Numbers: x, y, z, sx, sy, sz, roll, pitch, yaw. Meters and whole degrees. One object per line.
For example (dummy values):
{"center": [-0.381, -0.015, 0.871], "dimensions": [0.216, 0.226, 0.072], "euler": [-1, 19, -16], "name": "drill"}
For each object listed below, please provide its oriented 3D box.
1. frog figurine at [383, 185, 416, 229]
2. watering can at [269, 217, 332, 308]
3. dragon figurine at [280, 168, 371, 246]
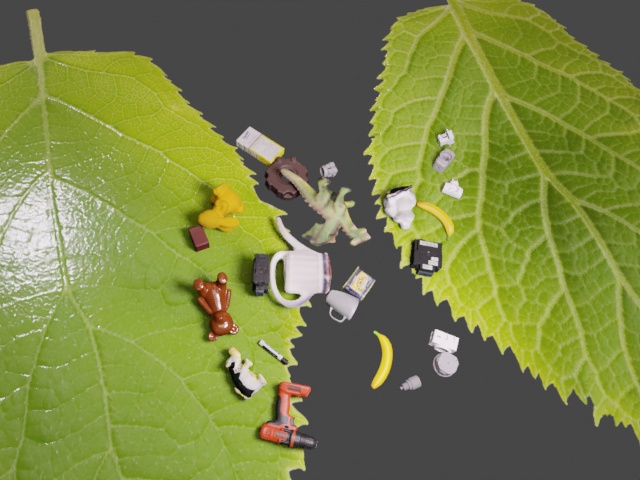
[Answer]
{"center": [0.323, -0.126, 2.037], "dimensions": [0.139, 0.123, 0.157], "euler": [-28, 108, -28], "name": "frog figurine"}
{"center": [-0.070, 0.076, 1.861], "dimensions": [0.224, 0.102, 0.354], "euler": [3, 65, -8], "name": "watering can"}
{"center": [0.006, -0.098, 1.955], "dimensions": [0.410, 0.120, 0.246], "euler": [20, 72, -4], "name": "dragon figurine"}
